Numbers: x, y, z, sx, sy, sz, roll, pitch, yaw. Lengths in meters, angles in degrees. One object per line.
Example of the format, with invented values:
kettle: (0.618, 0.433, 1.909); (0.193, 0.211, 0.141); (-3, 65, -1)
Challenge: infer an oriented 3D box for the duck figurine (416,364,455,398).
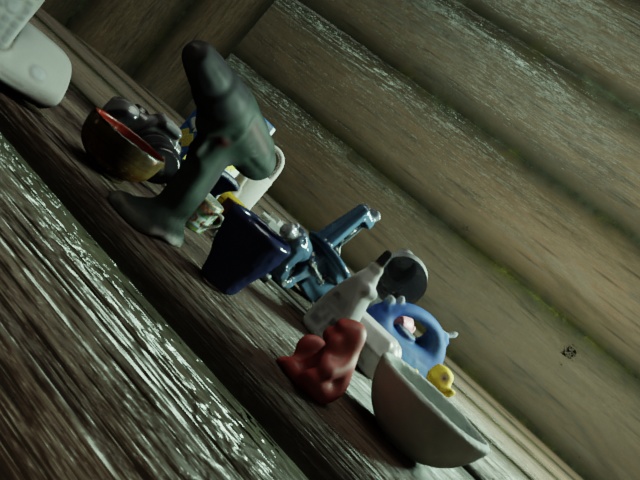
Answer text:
duck figurine: (0.196, 0.257, 1.018); (0.078, 0.086, 0.104); (39, 4, -38)

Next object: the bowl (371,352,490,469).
bowl: (0.118, 0.218, 0.695); (0.167, 0.074, 0.167); (41, 3, -2)

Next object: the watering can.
watering can: (-0.173, -0.166, 1.473); (0.101, 0.194, 0.172); (40, 3, -22)

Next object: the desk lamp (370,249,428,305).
desk lamp: (0.151, 0.112, 1.335); (0.118, 0.213, 0.203); (41, 3, -4)

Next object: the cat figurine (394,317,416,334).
cat figurine: (0.183, 0.205, 1.311); (0.067, 0.117, 0.128); (43, 3, 37)

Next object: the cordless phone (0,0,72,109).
cordless phone: (-0.365, -0.279, 0.740); (0.094, 0.185, 0.148); (43, 3, 37)

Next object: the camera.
camera: (-0.276, -0.157, 0.915); (0.144, 0.100, 0.136); (39, 4, -39)

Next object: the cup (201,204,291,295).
cup: (-0.098, 0.016, 0.706); (0.092, 0.095, 0.117); (41, 3, -9)

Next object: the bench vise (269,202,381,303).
bench vise: (0.018, 0.011, 1.055); (0.121, 0.219, 0.208); (42, 3, 22)

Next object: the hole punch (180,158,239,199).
hole punch: (-0.220, -0.110, 1.053); (0.100, 0.091, 0.109); (43, 3, 34)

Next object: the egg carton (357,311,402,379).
egg carton: (0.068, 0.162, 0.946); (0.150, 0.069, 0.107); (42, 3, 16)

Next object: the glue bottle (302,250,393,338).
glue bottle: (0.051, 0.084, 0.869); (0.037, 0.173, 0.078); (38, 4, -43)

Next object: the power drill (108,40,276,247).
power drill: (-0.146, -0.100, 0.684); (0.075, 0.208, 0.230); (42, 3, 24)

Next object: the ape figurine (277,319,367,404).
ape figurine: (0.011, 0.120, 0.601); (0.076, 0.092, 0.078); (41, 3, -4)

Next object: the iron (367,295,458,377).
iron: (0.165, 0.185, 1.154); (0.259, 0.141, 0.118); (40, 3, -28)
